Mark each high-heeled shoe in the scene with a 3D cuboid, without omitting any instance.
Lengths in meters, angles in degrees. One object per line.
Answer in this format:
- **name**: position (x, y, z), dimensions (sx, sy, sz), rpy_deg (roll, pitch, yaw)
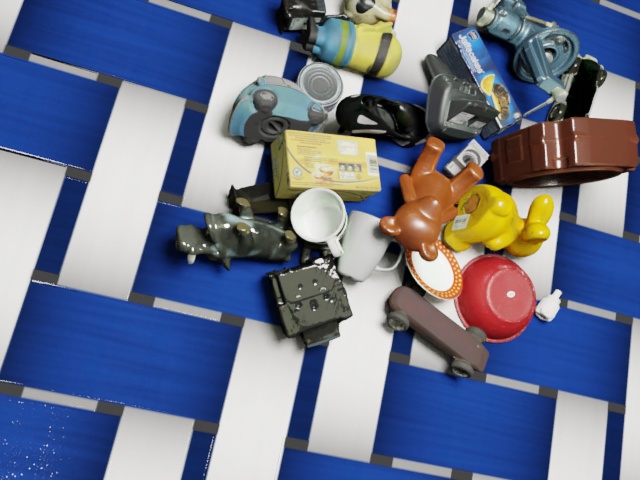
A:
- **high-heeled shoe**: position (0.138, -0.216, 0.914), dimensions (0.249, 0.145, 0.086), rpy_deg (-10, 83, -17)

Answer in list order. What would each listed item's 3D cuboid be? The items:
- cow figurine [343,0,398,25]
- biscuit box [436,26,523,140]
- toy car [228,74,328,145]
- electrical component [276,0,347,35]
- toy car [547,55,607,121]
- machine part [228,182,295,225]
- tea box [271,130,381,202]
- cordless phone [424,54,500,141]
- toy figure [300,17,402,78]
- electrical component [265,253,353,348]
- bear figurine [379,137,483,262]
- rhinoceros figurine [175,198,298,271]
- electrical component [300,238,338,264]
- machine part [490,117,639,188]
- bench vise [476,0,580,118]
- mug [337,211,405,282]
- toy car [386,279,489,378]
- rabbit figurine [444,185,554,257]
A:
- **cow figurine**: position (0.086, -0.486, 0.988), dimensions (0.127, 0.085, 0.195), rpy_deg (13, 78, -17)
- **biscuit box**: position (0.299, -0.295, 1.012), dimensions (0.059, 0.063, 0.202), rpy_deg (-26, 87, -18)
- **toy car**: position (-0.071, -0.221, 0.892), dimensions (0.162, 0.109, 0.103), rpy_deg (1, 62, -22)
- **electrical component**: position (-0.014, -0.403, 0.950), dimensions (0.119, 0.075, 0.047), rpy_deg (-9, 83, -11)
- **toy car**: position (0.507, -0.280, 1.065), dimensions (0.073, 0.056, 0.201), rpy_deg (25, 74, -2)
- **machine part**: position (-0.082, -0.066, 0.892), dimensions (0.139, 0.039, 0.084), rpy_deg (-3, 86, -15)
- **tea box**: position (0.010, -0.119, 0.889), dimensions (0.169, 0.068, 0.098), rpy_deg (2, 76, -26)
- **cordless phone**: position (0.221, -0.271, 0.955), dimensions (0.146, 0.089, 0.184), rpy_deg (-1, 60, -44)
- **toy figure**: position (0.058, -0.340, 0.955), dimensions (0.180, 0.082, 0.089), rpy_deg (2, 93, -19)
- **electrical component**: position (-0.014, 0.099, 0.859), dimensions (0.115, 0.058, 0.134), rpy_deg (-19, 92, -9)
- **bear figurine**: position (0.178, -0.065, 0.875), dimensions (0.120, 0.132, 0.196), rpy_deg (34, 33, 2)
- **rhinoceros figurine**: position (-0.128, -0.004, 0.839), dimensions (0.190, 0.112, 0.073), rpy_deg (4, 49, -27)
- **electrical component**: position (-0.002, -0.003, 0.907), dimensions (0.063, 0.021, 0.094), rpy_deg (9, 78, -11)
- **machine part**: position (0.421, -0.145, 0.937), dimensions (0.201, 0.201, 0.087), rpy_deg (-3, 87, -20)
- **bench vise**: position (0.398, -0.352, 0.999), dimensions (0.223, 0.129, 0.241), rpy_deg (22, 49, -31)
- **mug**: position (0.079, 0.020, 0.897), dimensions (0.109, 0.081, 0.107), rpy_deg (26, 85, -7)
- **toy car**: position (0.199, 0.152, 0.912), dimensions (0.202, 0.053, 0.089), rpy_deg (37, 53, -6)
- **rabbit figurine**: position (0.331, -0.030, 0.941), dimensions (0.173, 0.162, 0.122), rpy_deg (31, 61, -25)
